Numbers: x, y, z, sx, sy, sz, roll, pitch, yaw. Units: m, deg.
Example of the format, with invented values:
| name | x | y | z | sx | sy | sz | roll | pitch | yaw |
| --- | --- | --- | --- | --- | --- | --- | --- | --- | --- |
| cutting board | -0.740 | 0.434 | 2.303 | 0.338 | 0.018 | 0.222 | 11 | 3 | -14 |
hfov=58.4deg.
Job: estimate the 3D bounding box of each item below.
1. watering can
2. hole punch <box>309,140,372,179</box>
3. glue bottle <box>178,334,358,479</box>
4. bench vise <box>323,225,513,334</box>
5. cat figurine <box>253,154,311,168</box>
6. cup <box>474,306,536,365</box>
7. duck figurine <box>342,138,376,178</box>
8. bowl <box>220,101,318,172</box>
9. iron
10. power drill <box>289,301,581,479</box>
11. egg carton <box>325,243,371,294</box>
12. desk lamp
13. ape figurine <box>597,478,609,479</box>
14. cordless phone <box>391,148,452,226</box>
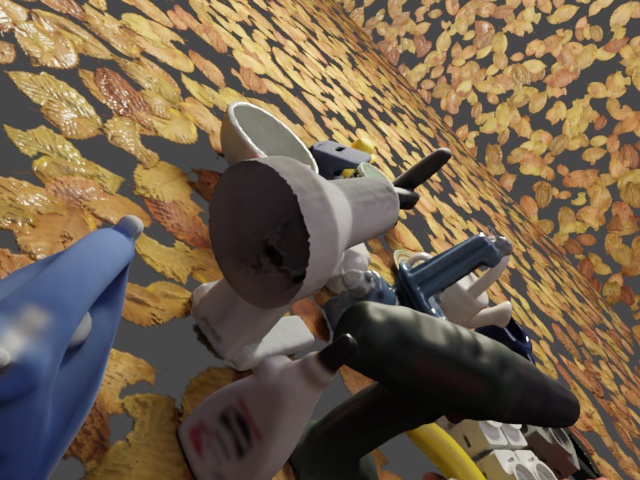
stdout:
| name | x | y | z | sx | sy | sz | roll | pitch | yaw |
| --- | --- | --- | --- | --- | --- | --- | --- | --- | --- |
| watering can | 0.209 | 0.073 | 0.852 | 0.173 | 0.193 | 0.100 | 28 | 29 | -33 |
| hole punch | 0.030 | -0.146 | 1.047 | 0.101 | 0.091 | 0.109 | 44 | 24 | -2 |
| glue bottle | -0.034 | 0.121 | 0.414 | 0.078 | 0.173 | 0.037 | 54 | 25 | 20 |
| bench vise | 0.128 | 0.066 | 0.702 | 0.208 | 0.219 | 0.121 | 4 | 46 | -56 |
| cat figurine | -0.048 | -0.043 | 0.724 | 0.127 | 0.117 | 0.067 | 50 | 24 | 13 |
| cup | 0.286 | 0.180 | 0.925 | 0.092 | 0.094 | 0.117 | 20 | 34 | -43 |
| duck figurine | 0.066 | -0.170 | 1.150 | 0.105 | 0.086 | 0.077 | 26 | 30 | -36 |
| bowl | -0.087 | -0.122 | 0.843 | 0.168 | 0.074 | 0.167 | 36 | 25 | -19 |
| iron | -0.168 | 0.045 | 0.362 | 0.119 | 0.141 | 0.258 | 39 | 24 | -13 |
| power drill | 0.082 | 0.152 | 0.505 | 0.230 | 0.208 | 0.075 | 34 | 26 | -23 |
| egg carton | 0.007 | 0.003 | 0.798 | 0.108 | 0.069 | 0.150 | 23 | 32 | -40 |
| desk lamp | -0.031 | 0.019 | 0.535 | 0.117 | 0.213 | 0.204 | 53 | 25 | 19 |
| ape figurine | 0.358 | 0.352 | 0.766 | 0.077 | 0.092 | 0.076 | 53 | 25 | 19 |
| cordless phone | 0.160 | -0.117 | 1.092 | 0.094 | 0.184 | 0.148 | 51 | 25 | 16 |
